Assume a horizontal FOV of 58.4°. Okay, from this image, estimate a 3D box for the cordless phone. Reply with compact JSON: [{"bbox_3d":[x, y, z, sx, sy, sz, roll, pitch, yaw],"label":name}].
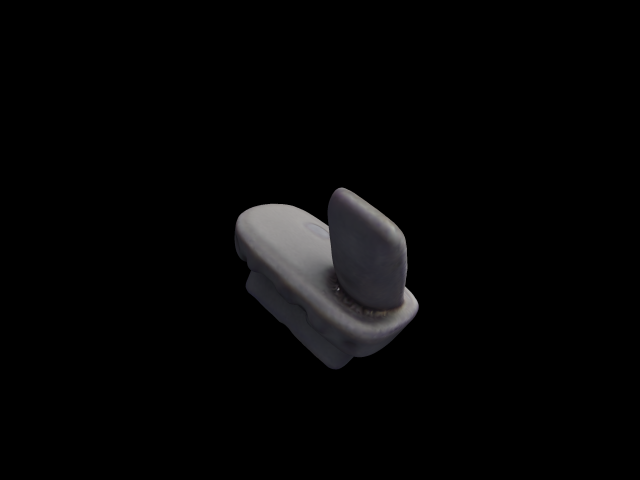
[{"bbox_3d":[0.004,0.001,0.400,0.147,0.185,0.094,36,66,19],"label":"cordless phone"}]
